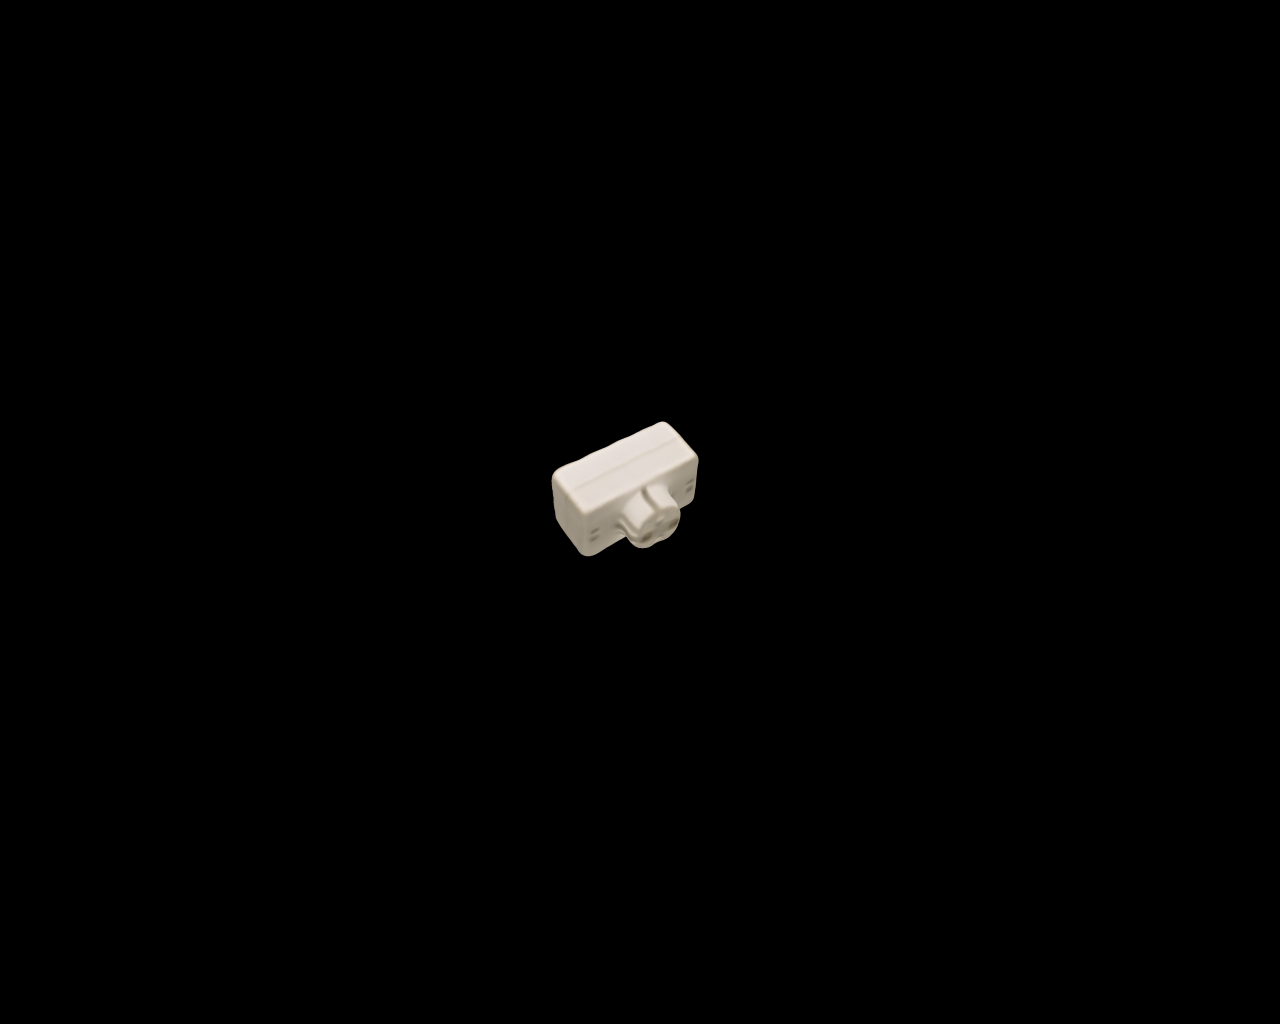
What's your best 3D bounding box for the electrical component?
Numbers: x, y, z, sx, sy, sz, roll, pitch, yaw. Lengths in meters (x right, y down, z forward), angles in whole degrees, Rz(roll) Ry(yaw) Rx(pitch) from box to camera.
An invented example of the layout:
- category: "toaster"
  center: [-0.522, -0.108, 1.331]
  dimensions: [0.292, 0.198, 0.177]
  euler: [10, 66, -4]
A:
- category: "electrical component"
  center: [0.001, -0.003, 0.650]
  dimensions: [0.083, 0.076, 0.047]
  euler: [-27, -33, -19]
